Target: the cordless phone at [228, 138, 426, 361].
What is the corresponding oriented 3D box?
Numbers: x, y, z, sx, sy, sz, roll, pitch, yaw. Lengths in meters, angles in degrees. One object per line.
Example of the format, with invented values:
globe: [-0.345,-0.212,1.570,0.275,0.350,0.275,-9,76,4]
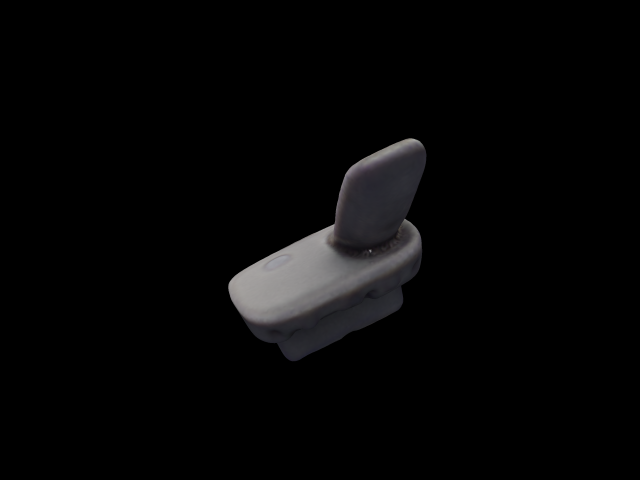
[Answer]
cordless phone: [0.004,0.001,0.400,0.148,0.185,0.094,-29,66,-14]
